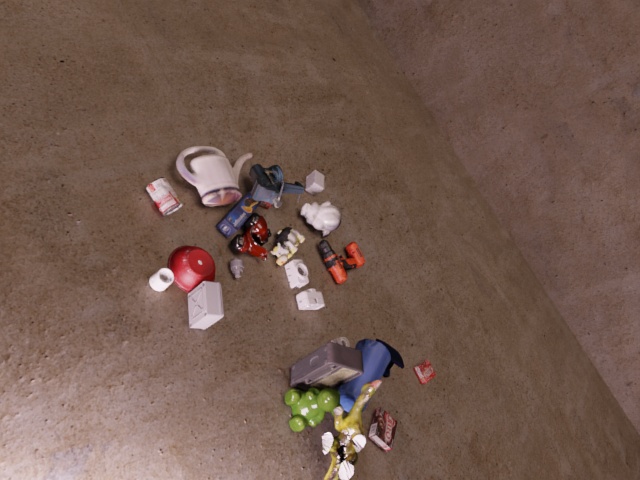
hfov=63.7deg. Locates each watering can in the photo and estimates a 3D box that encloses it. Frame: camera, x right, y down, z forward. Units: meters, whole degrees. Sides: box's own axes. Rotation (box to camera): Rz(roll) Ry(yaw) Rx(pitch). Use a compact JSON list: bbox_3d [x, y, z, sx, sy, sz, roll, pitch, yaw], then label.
[{"bbox_3d":[-0.335,-0.228,1.792,0.102,0.227,0.349,-34,-17,38],"label":"watering can"}]

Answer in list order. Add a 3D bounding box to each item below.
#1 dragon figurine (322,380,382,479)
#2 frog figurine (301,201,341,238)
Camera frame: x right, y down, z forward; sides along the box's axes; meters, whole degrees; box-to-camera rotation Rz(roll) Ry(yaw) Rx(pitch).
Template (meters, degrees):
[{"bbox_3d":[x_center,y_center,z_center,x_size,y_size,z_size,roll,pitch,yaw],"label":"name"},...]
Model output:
[{"bbox_3d":[0.084,0.610,1.551,0.123,0.411,0.241,23,0,19],"label":"dragon figurine"},{"bbox_3d":[0.006,-0.103,2.054,0.122,0.140,0.157,-7,-43,45],"label":"frog figurine"}]
